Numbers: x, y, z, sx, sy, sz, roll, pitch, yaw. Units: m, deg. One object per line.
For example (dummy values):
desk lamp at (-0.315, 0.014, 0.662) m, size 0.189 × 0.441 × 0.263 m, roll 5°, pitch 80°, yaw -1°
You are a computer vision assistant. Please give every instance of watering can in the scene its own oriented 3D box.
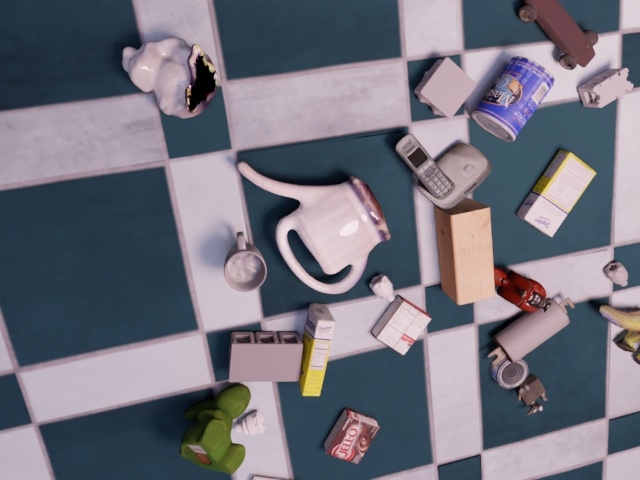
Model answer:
watering can at (0.003, -0.052, 1.035) m, size 0.225 × 0.105 × 0.343 m, roll -32°, pitch 109°, yaw -4°

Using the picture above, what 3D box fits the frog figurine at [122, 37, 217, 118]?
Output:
frog figurine at (-0.273, -0.294, 0.930) m, size 0.160 × 0.124 × 0.135 m, roll 12°, pitch 116°, yaw 21°

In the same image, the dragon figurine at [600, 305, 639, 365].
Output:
dragon figurine at (0.884, 0.200, 1.317) m, size 0.406 × 0.122 × 0.245 m, roll 40°, pitch 76°, yaw -21°
